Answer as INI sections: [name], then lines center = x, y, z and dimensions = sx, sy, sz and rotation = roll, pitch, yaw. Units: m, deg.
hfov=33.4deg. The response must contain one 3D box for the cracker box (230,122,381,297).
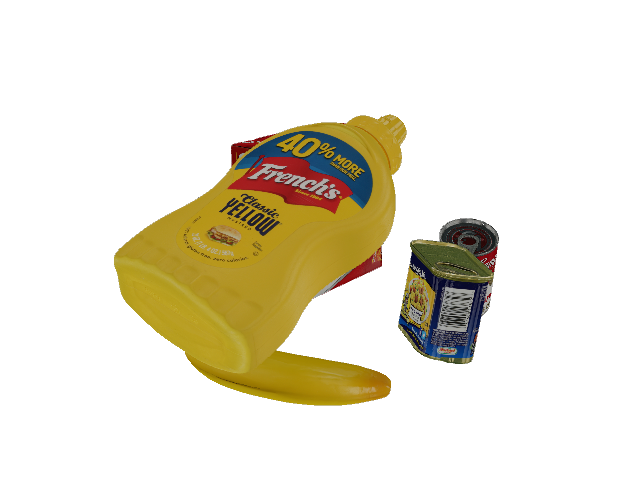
[cracker box]
center = -0.010, -0.032, 1.123
dimensions = 0.072, 0.164, 0.213
rotation = 7, 15, 30

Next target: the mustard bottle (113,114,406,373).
[mustard bottle]
center = -0.015, -0.014, 0.591
dimensions = 0.096, 0.058, 0.191
rotation = 27, 52, 29

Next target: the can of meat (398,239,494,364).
[can of meat]
center = 0.111, 0.055, 0.967
dimensions = 0.057, 0.084, 0.102
rotation = 6, 15, -14

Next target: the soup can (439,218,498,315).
[soup can]
center = 0.169, 0.035, 1.250
dimensions = 0.068, 0.102, 0.068
rotation = 0, 38, 0

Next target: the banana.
[banana]
center = -0.042, 0.097, 0.840
dimensions = 0.198, 0.037, 0.069
rotation = 13, 25, 35
